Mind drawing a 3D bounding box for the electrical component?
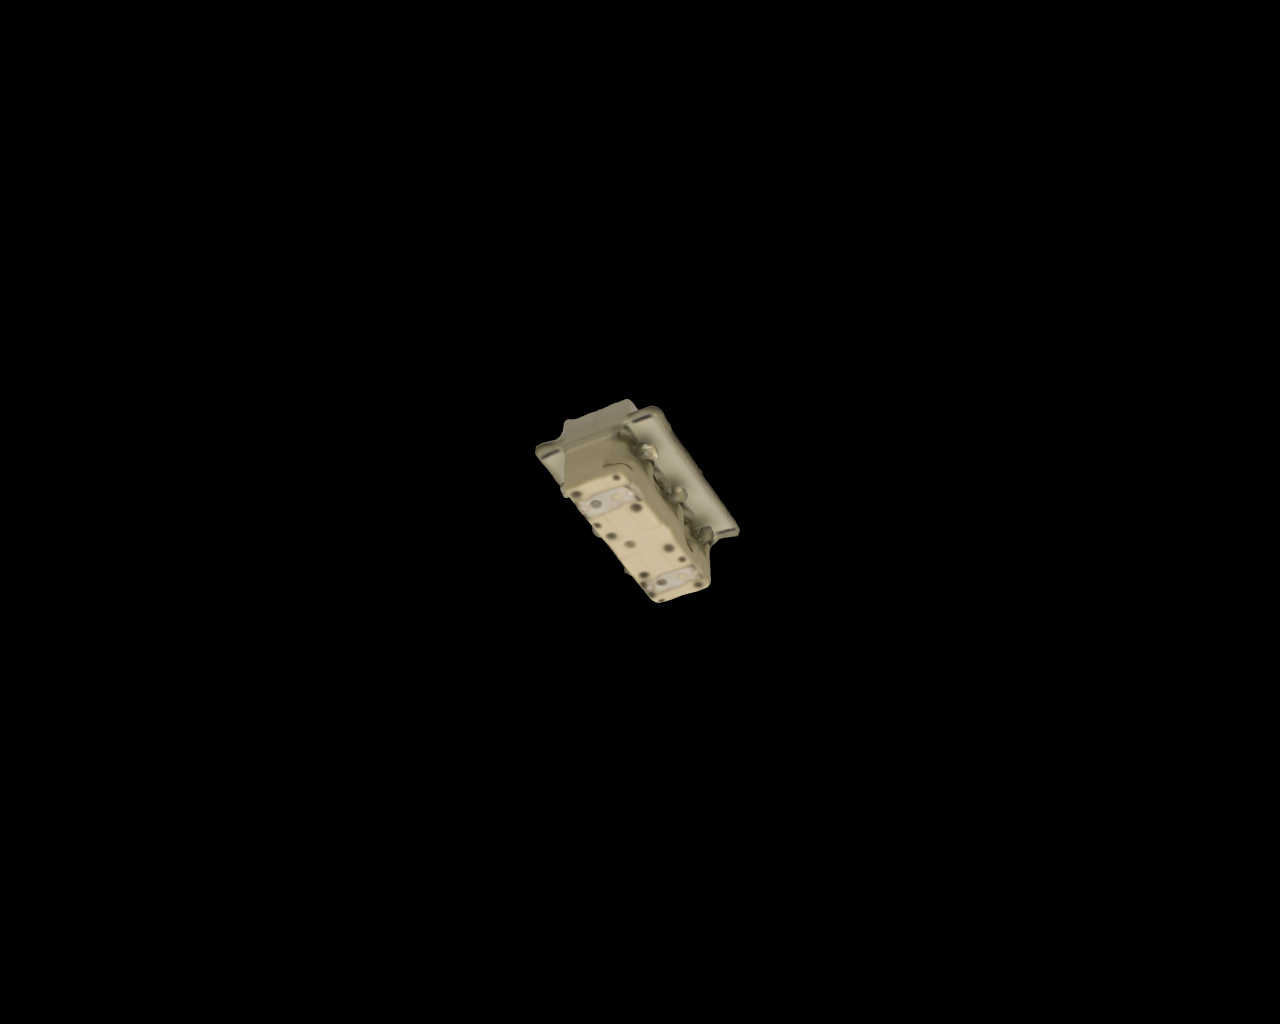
[{"bbox_3d":[0.001,-0.003,0.650,0.078,0.063,0.121,-19,-46,19],"label":"electrical component"}]
